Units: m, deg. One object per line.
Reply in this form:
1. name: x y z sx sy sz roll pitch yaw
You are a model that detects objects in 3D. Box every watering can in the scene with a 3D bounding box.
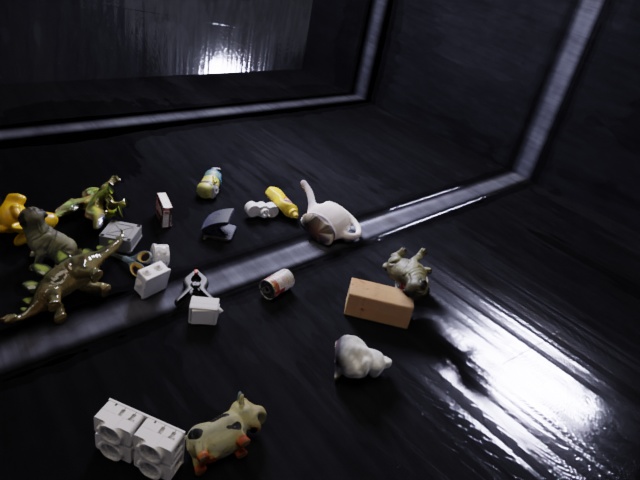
1. watering can: 0.006 -0.103 2.045 0.350 0.102 0.228 39 38 15

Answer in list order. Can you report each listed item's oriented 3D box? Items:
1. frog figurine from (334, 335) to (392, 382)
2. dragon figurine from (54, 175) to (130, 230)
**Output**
1. frog figurine: 0.119 0.324 1.414 0.159 0.121 0.139 0 12 3
2. dragon figurine: -0.819 -0.109 1.810 0.242 0.120 0.418 -18 26 5
